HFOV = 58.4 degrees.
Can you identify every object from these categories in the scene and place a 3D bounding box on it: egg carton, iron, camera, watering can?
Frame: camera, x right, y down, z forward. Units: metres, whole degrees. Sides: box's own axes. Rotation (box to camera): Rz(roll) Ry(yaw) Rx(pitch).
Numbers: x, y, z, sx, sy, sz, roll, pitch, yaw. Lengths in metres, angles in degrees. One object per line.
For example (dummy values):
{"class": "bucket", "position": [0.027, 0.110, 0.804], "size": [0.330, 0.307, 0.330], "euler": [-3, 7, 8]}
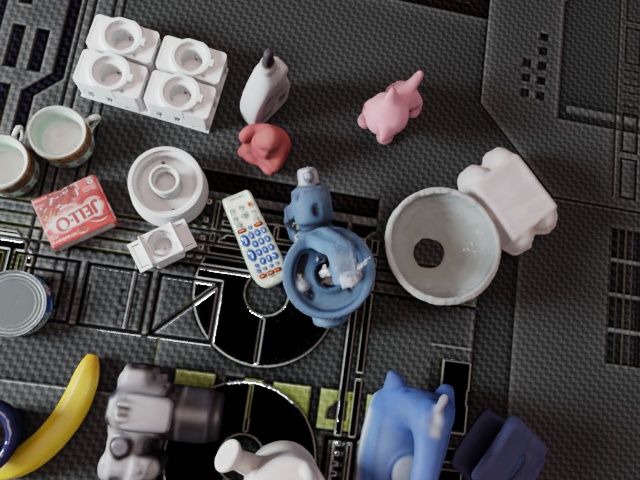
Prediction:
{"class": "egg carton", "position": [0.276, -0.057, 0.850], "size": [0.107, 0.069, 0.150], "euler": [-37, 87, -12]}
{"class": "iron", "position": [0.114, 0.305, 0.727], "size": [0.118, 0.141, 0.258], "euler": [15, 78, -5]}
{"class": "camera", "position": [-0.193, 0.232, 0.714], "size": [0.137, 0.100, 0.143], "euler": [9, 79, -7]}
{"class": "watering can", "position": [-0.046, 0.303, 0.676], "size": [0.173, 0.194, 0.101], "euler": [16, 78, -5]}

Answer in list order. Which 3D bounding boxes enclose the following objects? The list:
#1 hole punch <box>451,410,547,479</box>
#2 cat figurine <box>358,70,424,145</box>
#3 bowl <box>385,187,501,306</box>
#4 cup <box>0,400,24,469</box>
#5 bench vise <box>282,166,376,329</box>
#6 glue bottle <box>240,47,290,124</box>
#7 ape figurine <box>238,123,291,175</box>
{"class": "hole punch", "position": [0.253, 0.297, 0.774], "size": [0.101, 0.091, 0.109], "euler": [38, 77, 0]}
{"class": "cat figurine", "position": [0.106, -0.192, 0.824], "size": [0.067, 0.117, 0.128], "euler": [41, 77, 1]}
{"class": "bowl", "position": [0.165, 0.013, 0.819], "size": [0.167, 0.074, 0.167], "euler": [1, 80, -8]}
{"class": "cup", "position": [-0.409, 0.235, 0.685], "size": [0.118, 0.095, 0.092], "euler": [-18, 83, -11]}
{"class": "bench vise", "position": [-0.004, 0.008, 0.720], "size": [0.121, 0.219, 0.207], "euler": [-29, 85, -12]}
{"class": "glue bottle", "position": [-0.072, -0.213, 0.772], "size": [0.037, 0.173, 0.078], "euler": [44, 77, 1]}
{"class": "ape figurine", "position": [-0.075, -0.134, 0.800], "size": [0.076, 0.092, 0.078], "euler": [-19, 83, -11]}
